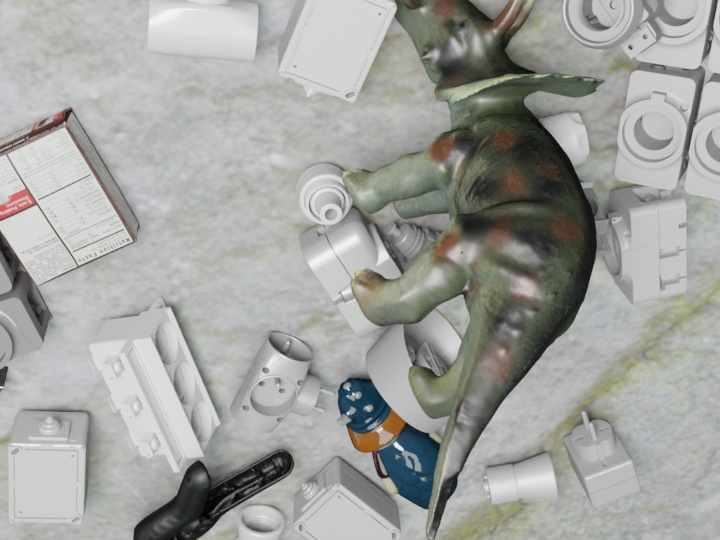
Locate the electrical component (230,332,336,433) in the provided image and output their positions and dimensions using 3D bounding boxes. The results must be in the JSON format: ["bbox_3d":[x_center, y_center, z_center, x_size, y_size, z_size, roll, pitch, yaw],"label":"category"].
[{"bbox_3d":[-0.060,0.103,0.927,0.079,0.044,0.077,22,111,-19],"label":"electrical component"}]

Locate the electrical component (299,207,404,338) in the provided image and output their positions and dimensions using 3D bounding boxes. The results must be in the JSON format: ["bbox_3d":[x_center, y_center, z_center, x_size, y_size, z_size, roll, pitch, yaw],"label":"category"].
[{"bbox_3d":[0.000,0.000,0.880,0.059,0.053,0.095,-30,117,6],"label":"electrical component"}]

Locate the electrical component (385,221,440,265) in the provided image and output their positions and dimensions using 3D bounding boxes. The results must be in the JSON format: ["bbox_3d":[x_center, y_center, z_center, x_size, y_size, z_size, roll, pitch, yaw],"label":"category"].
[{"bbox_3d":[0.054,-0.015,0.889,0.078,0.040,0.040,33,107,-22],"label":"electrical component"}]

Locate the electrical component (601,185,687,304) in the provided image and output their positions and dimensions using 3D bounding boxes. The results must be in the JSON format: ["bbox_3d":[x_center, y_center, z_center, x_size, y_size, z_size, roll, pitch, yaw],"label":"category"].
[{"bbox_3d":[0.239,-0.023,0.909,0.056,0.050,0.089,-11,117,-4],"label":"electrical component"}]

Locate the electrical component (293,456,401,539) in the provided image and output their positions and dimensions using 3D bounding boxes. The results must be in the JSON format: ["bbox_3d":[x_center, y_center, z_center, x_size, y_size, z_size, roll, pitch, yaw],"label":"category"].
[{"bbox_3d":[-0.017,0.218,0.985,0.096,0.061,0.061,41,104,-16],"label":"electrical component"}]

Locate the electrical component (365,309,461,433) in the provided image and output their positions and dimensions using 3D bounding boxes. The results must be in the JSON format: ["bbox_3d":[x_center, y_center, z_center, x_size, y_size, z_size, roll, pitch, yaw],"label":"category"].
[{"bbox_3d":[0.054,0.085,0.909,0.099,0.099,0.064,39,111,-24],"label":"electrical component"}]

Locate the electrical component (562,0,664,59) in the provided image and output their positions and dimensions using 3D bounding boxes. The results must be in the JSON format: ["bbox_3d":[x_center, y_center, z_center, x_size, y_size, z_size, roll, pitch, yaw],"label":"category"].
[{"bbox_3d":[0.179,-0.189,0.770,0.058,0.057,0.078,-35,87,34],"label":"electrical component"}]

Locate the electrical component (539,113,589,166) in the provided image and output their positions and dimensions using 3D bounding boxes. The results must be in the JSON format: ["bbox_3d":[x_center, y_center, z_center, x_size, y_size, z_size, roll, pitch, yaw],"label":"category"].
[{"bbox_3d":[0.149,-0.100,0.860,0.062,0.043,0.043,-13,117,-1],"label":"electrical component"}]

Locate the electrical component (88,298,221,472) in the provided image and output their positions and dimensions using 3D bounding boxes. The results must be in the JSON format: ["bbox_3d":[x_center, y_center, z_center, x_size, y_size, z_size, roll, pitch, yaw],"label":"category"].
[{"bbox_3d":[-0.171,0.096,0.894,0.063,0.078,0.121,-8,119,19],"label":"electrical component"}]

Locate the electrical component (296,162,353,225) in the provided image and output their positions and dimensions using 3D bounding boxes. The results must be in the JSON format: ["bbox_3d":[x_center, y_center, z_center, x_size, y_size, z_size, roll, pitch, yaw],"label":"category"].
[{"bbox_3d":[-0.027,-0.056,0.843,0.043,0.062,0.043,-4,117,-8],"label":"electrical component"}]

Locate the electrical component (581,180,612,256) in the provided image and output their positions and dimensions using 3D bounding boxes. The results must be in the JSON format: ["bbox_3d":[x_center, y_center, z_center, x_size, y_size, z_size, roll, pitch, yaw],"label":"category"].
[{"bbox_3d":[0.172,-0.033,0.884,0.042,0.081,0.063,-5,139,-7],"label":"electrical component"}]

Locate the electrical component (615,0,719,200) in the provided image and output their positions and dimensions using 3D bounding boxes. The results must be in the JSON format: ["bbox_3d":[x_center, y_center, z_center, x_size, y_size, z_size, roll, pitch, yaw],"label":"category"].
[{"bbox_3d":[0.263,-0.152,0.816,0.105,0.060,0.186,14,118,21],"label":"electrical component"}]

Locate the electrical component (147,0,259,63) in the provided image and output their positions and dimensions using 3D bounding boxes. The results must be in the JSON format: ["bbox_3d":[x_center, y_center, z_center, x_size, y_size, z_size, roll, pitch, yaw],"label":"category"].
[{"bbox_3d":[-0.112,-0.192,0.772,0.077,0.044,0.079,3,116,-11],"label":"electrical component"}]

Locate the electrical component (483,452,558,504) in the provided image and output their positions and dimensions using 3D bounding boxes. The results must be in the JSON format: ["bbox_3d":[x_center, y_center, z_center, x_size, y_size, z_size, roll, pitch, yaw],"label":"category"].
[{"bbox_3d":[0.149,0.198,1.010,0.065,0.044,0.044,-10,117,1],"label":"electrical component"}]

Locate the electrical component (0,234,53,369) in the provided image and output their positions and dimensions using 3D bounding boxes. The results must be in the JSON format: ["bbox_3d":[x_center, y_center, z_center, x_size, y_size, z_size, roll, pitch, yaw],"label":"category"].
[{"bbox_3d":[-0.353,0.038,0.839,0.186,0.060,0.105,-19,117,1],"label":"electrical component"}]

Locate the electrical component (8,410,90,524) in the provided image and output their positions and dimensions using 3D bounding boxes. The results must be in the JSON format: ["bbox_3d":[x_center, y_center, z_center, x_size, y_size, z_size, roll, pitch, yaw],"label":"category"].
[{"bbox_3d":[-0.263,0.159,0.913,0.062,0.061,0.096,3,115,-11],"label":"electrical component"}]

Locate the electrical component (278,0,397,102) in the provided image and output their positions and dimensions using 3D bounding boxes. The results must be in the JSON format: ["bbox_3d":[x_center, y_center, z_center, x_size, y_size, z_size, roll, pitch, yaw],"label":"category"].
[{"bbox_3d":[-0.021,-0.173,0.791,0.062,0.061,0.096,18,120,-15],"label":"electrical component"}]

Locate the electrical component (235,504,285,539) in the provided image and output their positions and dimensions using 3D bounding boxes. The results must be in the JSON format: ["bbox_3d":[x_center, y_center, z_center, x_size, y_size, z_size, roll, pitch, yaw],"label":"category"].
[{"bbox_3d":[-0.095,0.252,0.995,0.045,0.045,0.055,5,116,-11],"label":"electrical component"}]

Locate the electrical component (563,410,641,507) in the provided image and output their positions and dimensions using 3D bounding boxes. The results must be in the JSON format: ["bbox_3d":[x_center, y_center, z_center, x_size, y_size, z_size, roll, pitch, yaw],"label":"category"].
[{"bbox_3d":[0.218,0.164,0.989,0.047,0.065,0.076,-21,117,2],"label":"electrical component"}]
